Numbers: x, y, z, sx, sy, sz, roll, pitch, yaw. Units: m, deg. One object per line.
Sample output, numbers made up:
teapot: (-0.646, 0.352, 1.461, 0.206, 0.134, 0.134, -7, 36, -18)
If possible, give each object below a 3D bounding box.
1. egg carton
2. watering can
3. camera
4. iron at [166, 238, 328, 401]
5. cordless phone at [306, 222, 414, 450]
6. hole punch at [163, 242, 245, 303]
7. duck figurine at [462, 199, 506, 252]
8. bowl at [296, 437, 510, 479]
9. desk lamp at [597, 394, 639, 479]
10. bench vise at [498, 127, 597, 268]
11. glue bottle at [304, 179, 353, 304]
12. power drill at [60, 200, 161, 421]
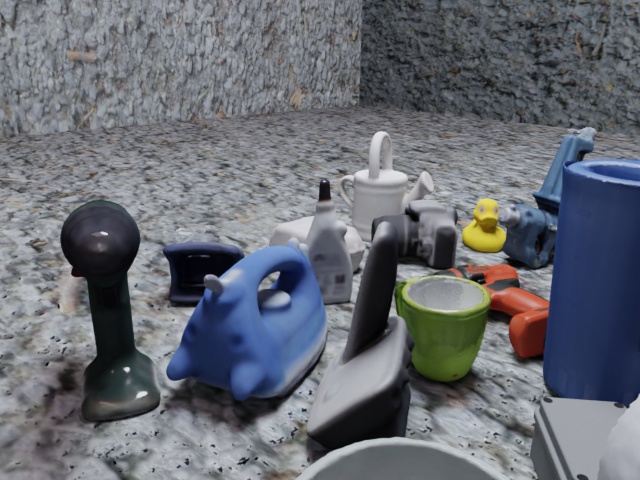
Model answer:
egg carton: (-0.007, 0.010, 0.915, 0.149, 0.069, 0.107, 19, 26, 41)
watering can: (0.119, -0.101, 1.054, 0.172, 0.194, 0.101, 2, 19, 3)
camera: (0.155, -0.021, 0.968, 0.137, 0.101, 0.143, 0, 19, -2)
iron: (-0.055, 0.067, 0.639, 0.118, 0.141, 0.259, 9, 21, 23)
cordless phone: (0.042, 0.084, 0.526, 0.094, 0.185, 0.147, 4, 19, 8)
hole punch: (-0.163, 0.033, 0.809, 0.108, 0.091, 0.101, 0, 19, -3)
duck figurine: (0.298, -0.033, 1.032, 0.077, 0.086, 0.104, 3, 19, 7)
bowl: (0.055, 0.203, 0.351, 0.167, 0.075, 0.167, 1, 19, 0)
desk lamp: (0.192, 0.180, 0.213, 0.118, 0.214, 0.203, 1, 19, 0)
bench vise: (0.392, -0.069, 0.934, 0.208, 0.220, 0.121, -17, 26, -41)
glue bottle: (0.007, 0.003, 0.779, 0.078, 0.173, 0.037, -2, 19, -9)
power drill: (-0.202, 0.059, 0.552, 0.076, 0.208, 0.229, -7, 20, -21)
